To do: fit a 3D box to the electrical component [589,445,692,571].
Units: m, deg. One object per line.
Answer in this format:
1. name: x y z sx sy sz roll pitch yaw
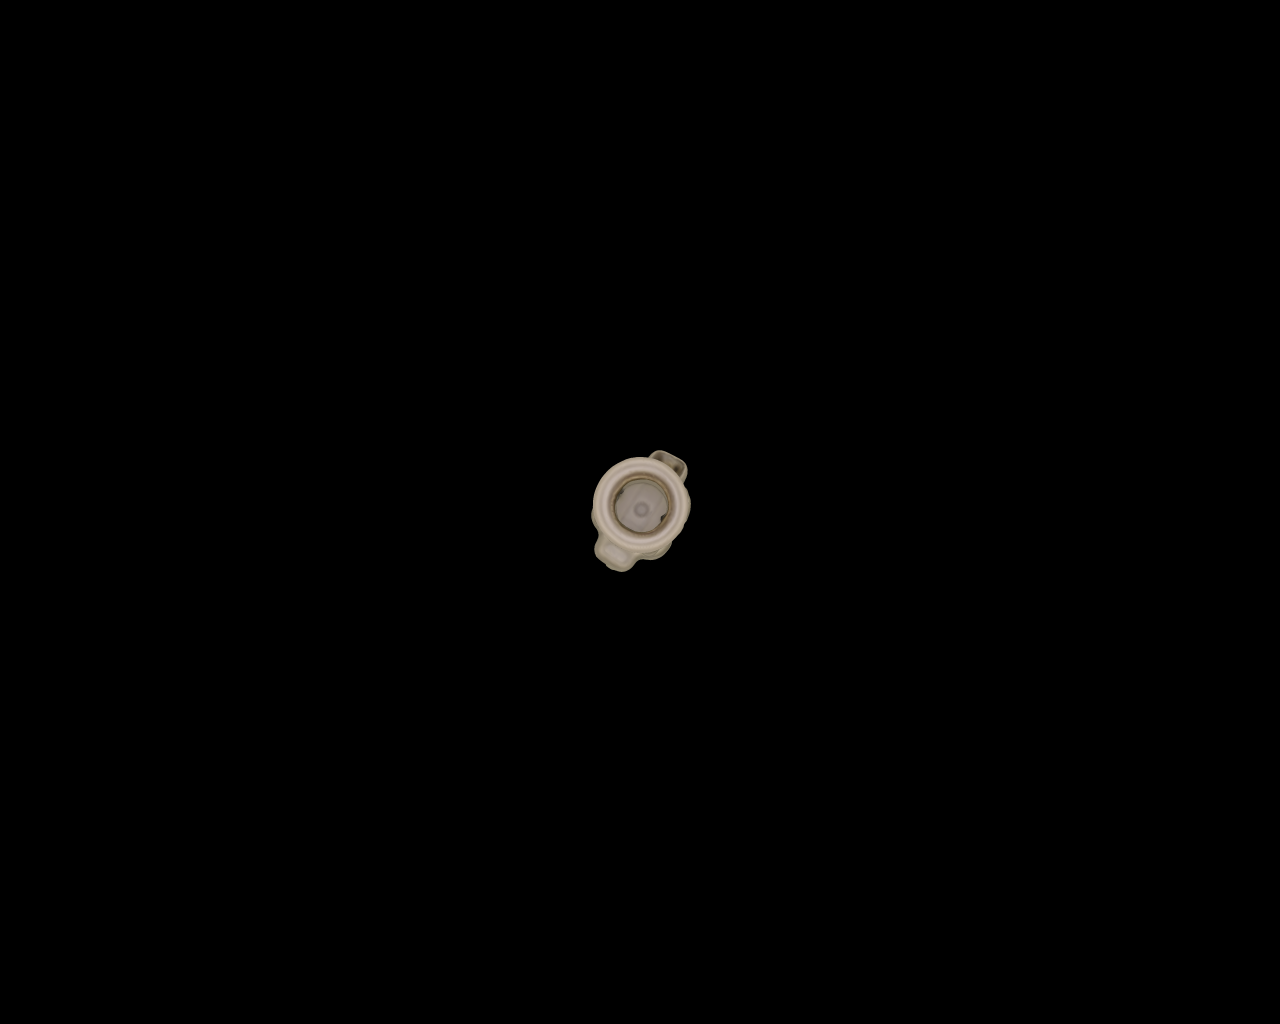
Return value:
1. electrical component: 0.001 -0.003 0.650 0.058 0.078 0.057 32 -4 2
